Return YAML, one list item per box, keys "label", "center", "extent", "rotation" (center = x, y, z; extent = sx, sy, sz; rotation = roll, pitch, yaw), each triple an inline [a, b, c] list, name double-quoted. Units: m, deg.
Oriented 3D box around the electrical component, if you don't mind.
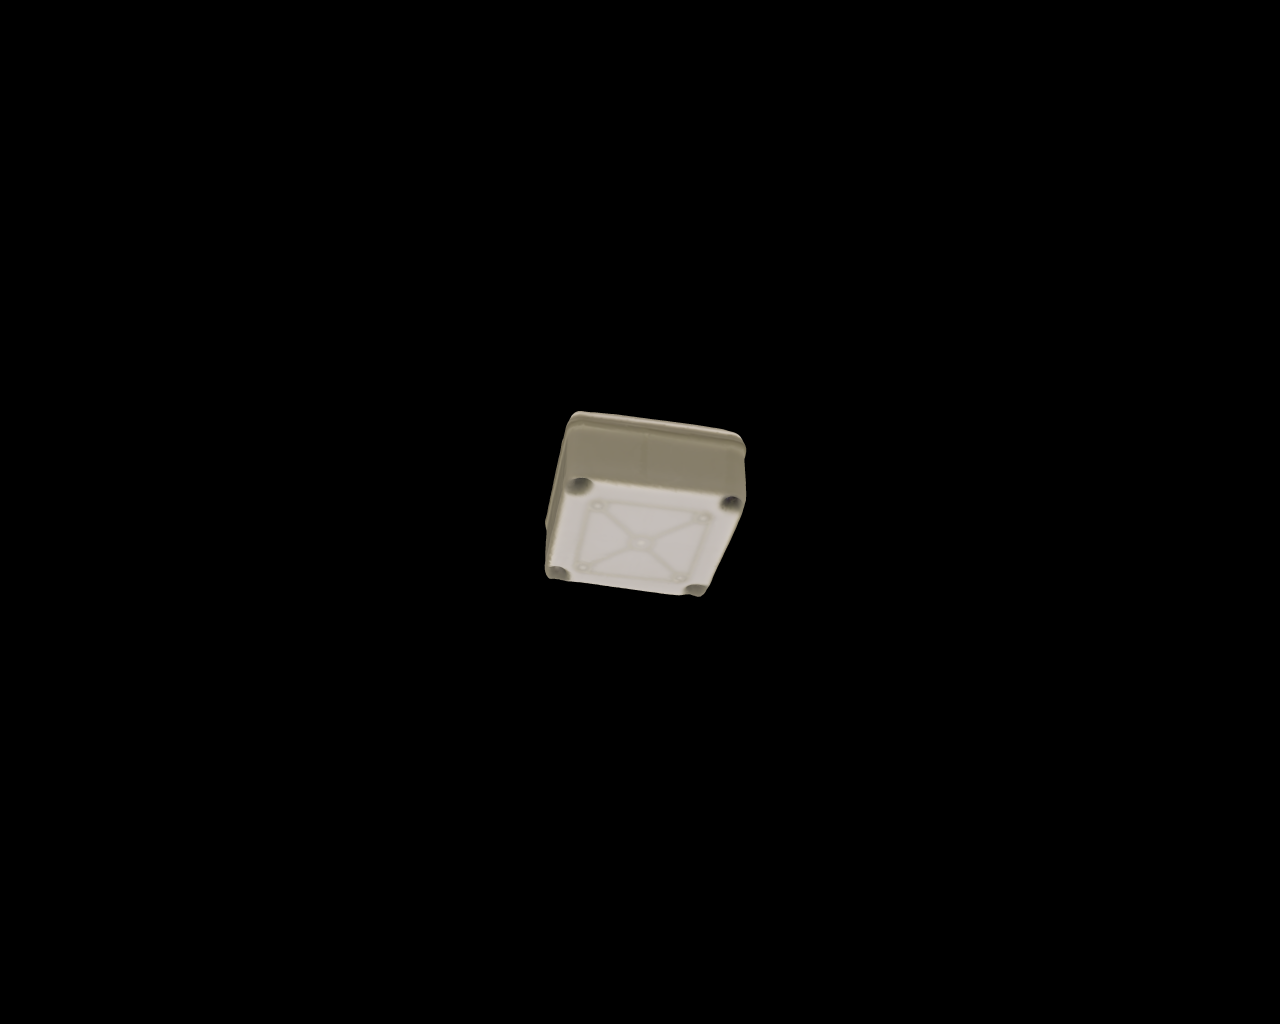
- label: "electrical component"
  center: [0.001, -0.003, 0.650]
  extent: [0.109, 0.056, 0.108]
  rotation: [7, -39, -9]
